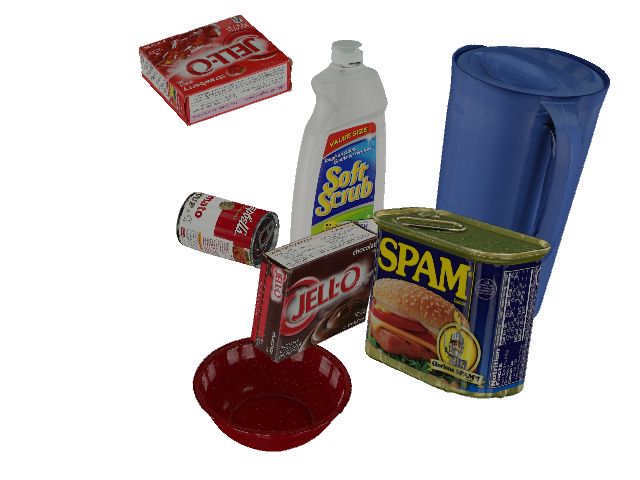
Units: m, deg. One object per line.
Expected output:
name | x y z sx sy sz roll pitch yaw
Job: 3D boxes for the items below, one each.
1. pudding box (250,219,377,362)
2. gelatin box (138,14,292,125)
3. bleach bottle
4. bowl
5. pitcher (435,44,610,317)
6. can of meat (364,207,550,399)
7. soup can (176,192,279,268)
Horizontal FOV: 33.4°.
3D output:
pudding box | -0.004 0.040 0.893 0.039 0.090 0.113 32 36 32
gelatin box | -0.076 -0.125 0.774 0.089 0.030 0.073 -23 48 -23
bleach bottle | 0.015 -0.078 1.088 0.102 0.251 0.068 -4 26 -10
bowl | -0.049 0.166 1.096 0.162 0.055 0.162 2 31 -1
pitcher | 0.167 -0.041 0.942 0.145 0.243 0.149 22 32 26
can of meat | 0.072 0.033 0.598 0.057 0.084 0.102 -7 18 -40
soup can | -0.108 -0.013 1.246 0.102 0.068 0.068 16 6 21
